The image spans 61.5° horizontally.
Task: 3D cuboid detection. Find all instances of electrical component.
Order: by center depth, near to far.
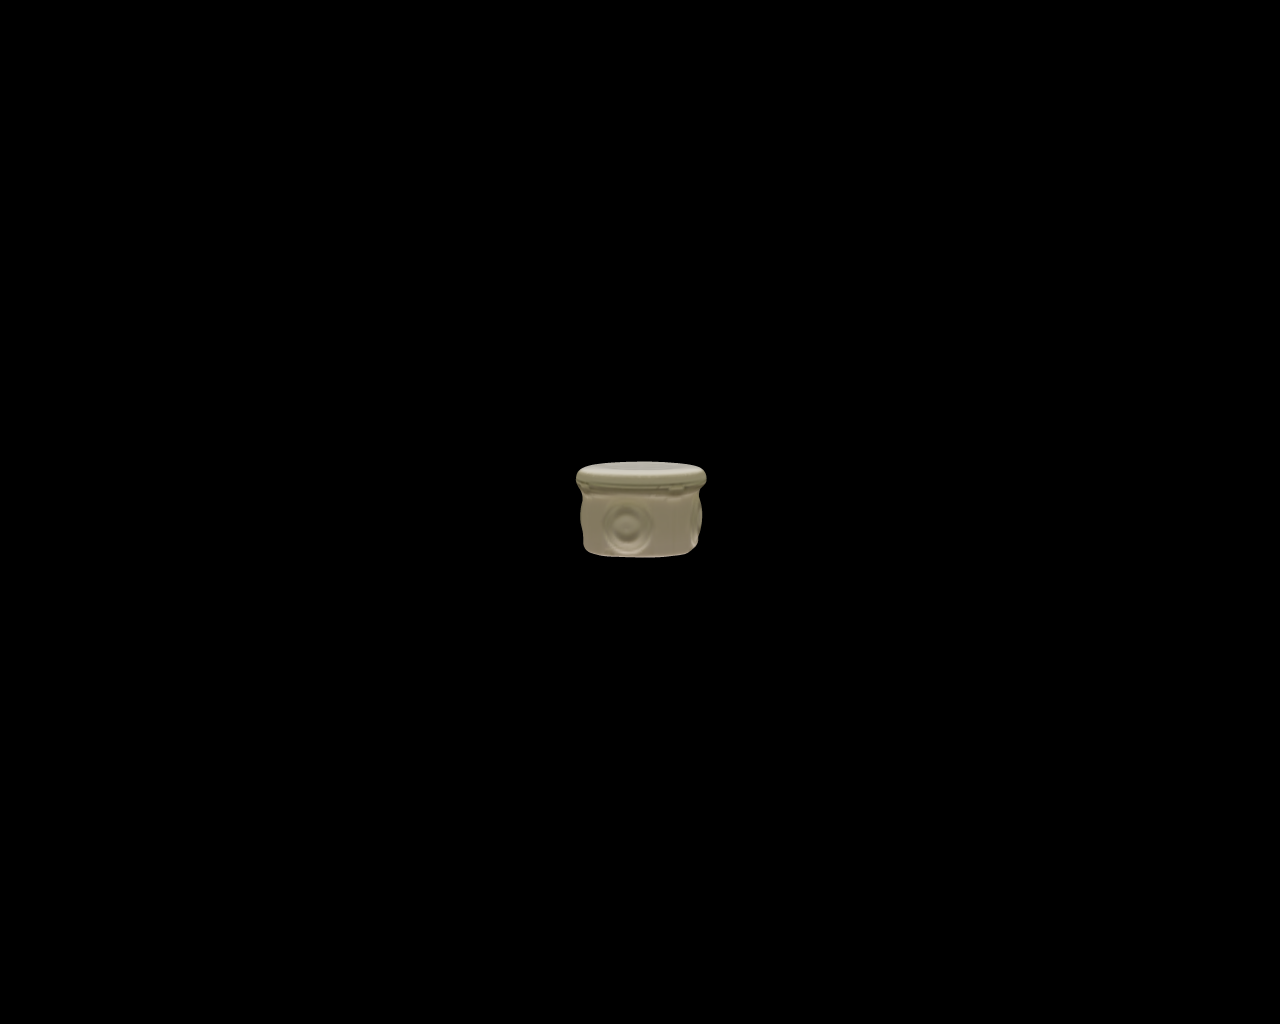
[{"bbox_3d":[0.001,-0.003,0.650,0.080,0.051,0.080,0,7,0],"label":"electrical component"}]
